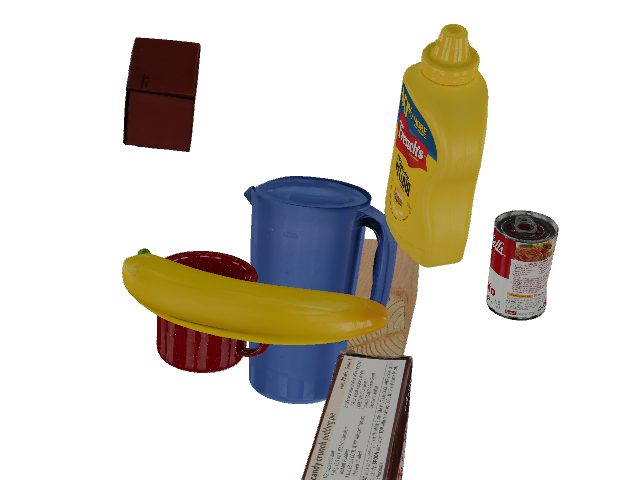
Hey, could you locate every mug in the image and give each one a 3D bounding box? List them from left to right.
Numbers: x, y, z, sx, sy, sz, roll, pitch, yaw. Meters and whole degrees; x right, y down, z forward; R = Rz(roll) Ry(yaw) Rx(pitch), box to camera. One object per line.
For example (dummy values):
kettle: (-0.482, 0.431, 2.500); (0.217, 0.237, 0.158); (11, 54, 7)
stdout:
mug: (-0.094, 0.068, 0.953); (0.117, 0.081, 0.093); (15, 25, 20)

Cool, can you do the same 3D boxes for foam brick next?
foam brick: (-0.122, -0.114, 0.822); (0.053, 0.051, 0.078); (6, 40, -6)

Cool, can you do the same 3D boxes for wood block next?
wood block: (0.073, 0.075, 1.373); (0.091, 0.090, 0.206); (4, 21, 9)

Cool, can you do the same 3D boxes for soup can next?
soup can: (0.219, 0.027, 1.164); (0.068, 0.102, 0.068); (1, 30, -1)

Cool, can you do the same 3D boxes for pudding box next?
pudding box: (0.015, 0.113, 0.463); (0.039, 0.090, 0.113); (7, 24, 6)

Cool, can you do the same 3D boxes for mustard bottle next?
mustard bottle: (0.088, -0.077, 0.803); (0.058, 0.192, 0.096); (-8, 45, -12)

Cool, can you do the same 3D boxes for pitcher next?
pitcher: (-0.010, 0.057, 1.192); (0.144, 0.243, 0.149); (-1, 18, -17)

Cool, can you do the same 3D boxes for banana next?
banana: (-0.057, 0.035, 0.684); (0.198, 0.037, 0.069); (14, 33, 26)
